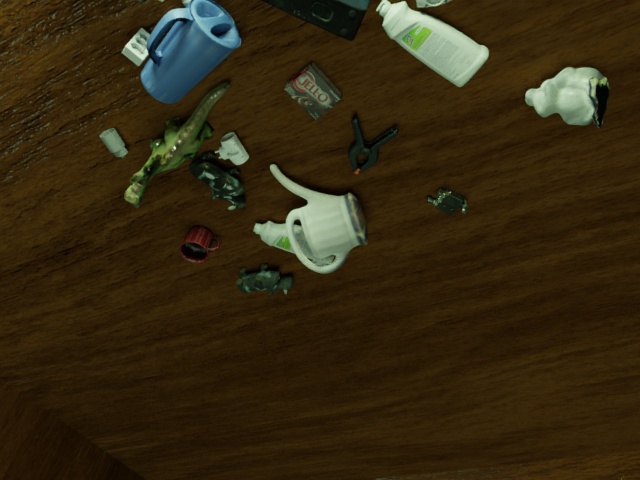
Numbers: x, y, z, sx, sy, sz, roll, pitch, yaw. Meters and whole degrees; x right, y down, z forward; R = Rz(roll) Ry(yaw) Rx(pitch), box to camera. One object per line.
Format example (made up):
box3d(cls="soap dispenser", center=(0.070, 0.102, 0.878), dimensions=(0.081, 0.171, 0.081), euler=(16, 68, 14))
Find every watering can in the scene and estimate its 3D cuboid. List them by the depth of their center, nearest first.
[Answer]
box3d(cls="watering can", center=(0.004, -0.072, 1.430), dimensions=(0.224, 0.105, 0.343), euler=(-18, 106, 6))

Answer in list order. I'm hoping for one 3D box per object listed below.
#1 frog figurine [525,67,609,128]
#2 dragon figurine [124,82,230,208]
box3d(cls="frog figurine", center=(0.557, -0.321, 1.164), dimensions=(0.160, 0.124, 0.135), euler=(14, 155, 47))
box3d(cls="dragon figurine", center=(-0.374, -0.218, 1.280), dimensions=(0.121, 0.249, 0.403), euler=(37, 128, -17))
